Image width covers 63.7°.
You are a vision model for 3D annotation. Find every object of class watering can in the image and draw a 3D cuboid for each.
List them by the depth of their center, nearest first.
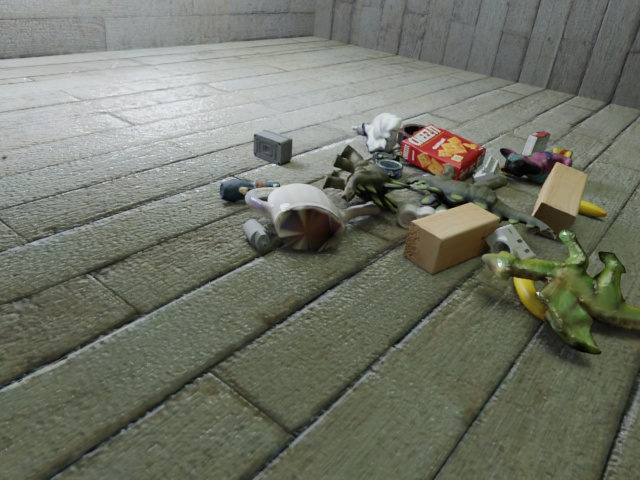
[{"bbox_3d":[0.004,-0.059,1.179,0.347,0.102,0.228,7,25,-16],"label":"watering can"}]

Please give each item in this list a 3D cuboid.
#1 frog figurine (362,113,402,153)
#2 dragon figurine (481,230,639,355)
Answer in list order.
[{"bbox_3d":[0.225,-0.362,1.698,0.122,0.140,0.157,26,-32,-29],"label":"frog figurine"},{"bbox_3d":[0.493,0.127,0.949,0.414,0.119,0.246,36,48,22],"label":"dragon figurine"}]
